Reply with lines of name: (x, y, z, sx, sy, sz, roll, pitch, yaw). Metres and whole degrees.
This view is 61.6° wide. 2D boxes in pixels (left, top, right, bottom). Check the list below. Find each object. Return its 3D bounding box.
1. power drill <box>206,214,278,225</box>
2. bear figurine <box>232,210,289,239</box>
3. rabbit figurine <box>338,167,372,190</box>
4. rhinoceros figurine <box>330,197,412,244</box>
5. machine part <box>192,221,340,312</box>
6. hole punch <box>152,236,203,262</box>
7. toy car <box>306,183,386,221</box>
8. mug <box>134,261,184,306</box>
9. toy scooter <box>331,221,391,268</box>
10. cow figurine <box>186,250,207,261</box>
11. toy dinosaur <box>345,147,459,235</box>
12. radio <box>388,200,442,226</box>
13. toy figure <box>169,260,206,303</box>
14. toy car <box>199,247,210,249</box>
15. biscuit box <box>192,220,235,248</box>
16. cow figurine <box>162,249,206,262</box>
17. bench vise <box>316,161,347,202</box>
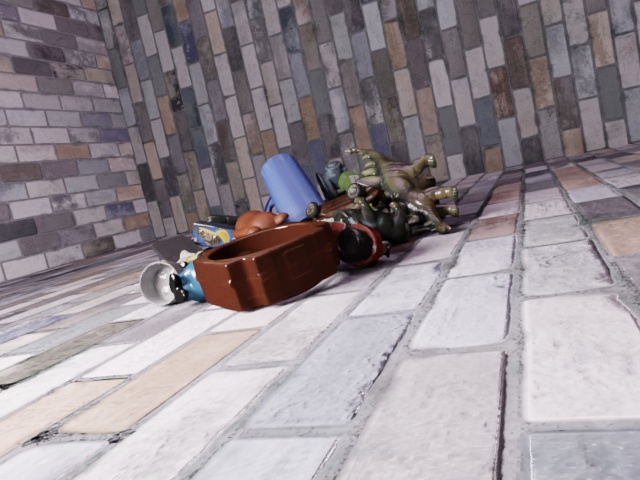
power drill: (-0.191, -0.032, 1.582, 0.207, 0.086, 0.232, -6, -16, 38)
bear figurine: (-0.133, -0.012, 1.295, 0.120, 0.131, 0.196, -31, 20, -19)
rabbit figurine: (0.133, -0.093, 1.488, 0.121, 0.170, 0.159, -17, 49, -16)
rhinoceros figurine: (0.093, -0.024, 1.102, 0.190, 0.112, 0.073, 0, -30, -21)
machine part: (-0.085, 0.039, 0.869, 0.201, 0.087, 0.202, -24, 15, -32)
hole punch: (-0.362, 0.060, 1.377, 0.142, 0.092, 0.116, -15, 38, -44)
toy car: (0.056, -0.073, 1.184, 0.089, 0.053, 0.202, 18, -25, -38)
mug: (-0.290, 0.084, 1.028, 0.110, 0.080, 0.107, -17, -6, 15)
toy scooter: (0.064, 0.009, 0.971, 0.135, 0.075, 0.184, 12, 0, -39)
cow figurine: (-0.165, 0.039, 1.116, 0.195, 0.085, 0.127, -13, 0, -29)
toy dinosaur: (0.186, -0.132, 1.277, 0.199, 0.104, 0.472, -16, 34, -5)
radio: (0.250, -0.086, 1.433, 0.131, 0.073, 0.229, -11, 6, 10)
toy figure: (-0.186, 0.062, 0.977, 0.180, 0.082, 0.089, -20, 10, -34)
toy car: (-0.281, 0.033, 1.518, 0.074, 0.056, 0.202, 0, 14, 37)
biscuit box: (-0.237, -0.005, 1.438, 0.203, 0.059, 0.063, 9, 10, 3)
cow figurine: (-0.282, 0.058, 1.238, 0.098, 0.068, 0.167, -4, 13, 24)
bench vise: (0.019, -0.110, 1.581, 0.241, 0.223, 0.129, -24, 42, -3)
